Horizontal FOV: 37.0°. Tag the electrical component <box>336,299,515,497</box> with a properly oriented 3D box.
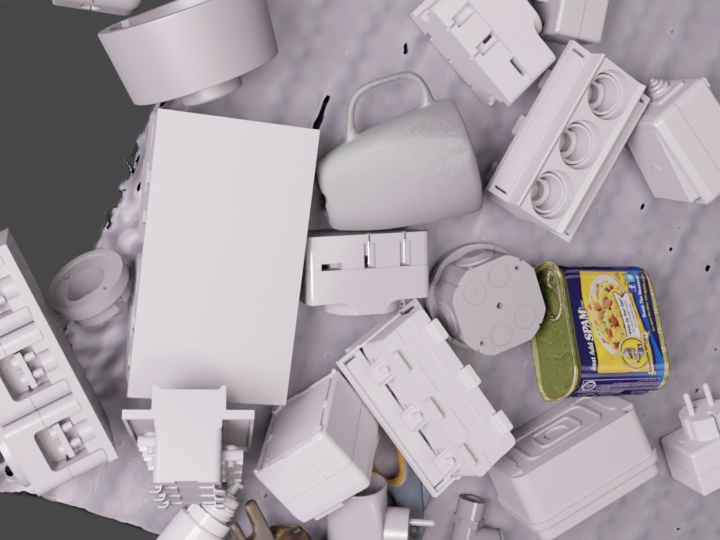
[{"bbox_3d":[0.052,0.090,0.771,0.079,0.063,0.121,-38,97,-25],"label":"electrical component"}]

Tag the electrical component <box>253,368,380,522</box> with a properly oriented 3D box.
[{"bbox_3d":[-0.025,0.121,0.756,0.062,0.096,0.061,-33,109,21],"label":"electrical component"}]

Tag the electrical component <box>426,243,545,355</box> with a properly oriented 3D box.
[{"bbox_3d":[0.093,0.022,0.795,0.080,0.051,0.080,-3,99,-17],"label":"electrical component"}]

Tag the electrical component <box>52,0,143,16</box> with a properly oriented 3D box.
[{"bbox_3d":[-0.159,-0.212,0.678,0.059,0.054,0.095,5,94,-18],"label":"electrical component"}]

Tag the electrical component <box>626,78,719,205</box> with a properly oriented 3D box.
[{"bbox_3d":[0.239,-0.101,0.815,0.061,0.062,0.096,-42,108,-7],"label":"electrical component"}]

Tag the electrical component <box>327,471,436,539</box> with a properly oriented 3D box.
[{"bbox_3d":[0.016,0.191,0.787,0.079,0.044,0.077,2,107,6],"label":"electrical component"}]

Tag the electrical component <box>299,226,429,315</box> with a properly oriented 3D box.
[{"bbox_3d":[0.000,0.000,0.763,0.089,0.050,0.055,-4,98,-16],"label":"electrical component"}]

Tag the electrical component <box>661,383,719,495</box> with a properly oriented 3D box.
[{"bbox_3d":[0.282,0.129,0.872,0.066,0.047,0.076,-24,104,-12],"label":"electrical component"}]

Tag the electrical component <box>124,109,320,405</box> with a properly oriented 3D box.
[{"bbox_3d":[-0.097,-0.009,0.727,0.105,0.060,0.186,5,97,-18],"label":"electrical component"}]

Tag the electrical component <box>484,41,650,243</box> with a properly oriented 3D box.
[{"bbox_3d":[0.146,-0.094,0.785,0.079,0.063,0.121,30,89,-24],"label":"electrical component"}]

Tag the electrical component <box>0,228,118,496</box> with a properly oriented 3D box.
[{"bbox_3d":[-0.219,0.058,0.685,0.062,0.089,0.150,-27,105,-12],"label":"electrical component"}]

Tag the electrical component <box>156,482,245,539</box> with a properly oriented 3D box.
[{"bbox_3d":[-0.111,0.181,0.763,0.040,0.040,0.078,40,85,-18],"label":"electrical component"}]

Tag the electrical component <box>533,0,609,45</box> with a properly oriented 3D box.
[{"bbox_3d":[0.138,-0.211,0.775,0.076,0.047,0.083,8,96,-18],"label":"electrical component"}]

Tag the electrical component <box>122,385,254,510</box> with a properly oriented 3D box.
[{"bbox_3d":[-0.110,0.119,0.700,0.079,0.121,0.063,1,71,-7],"label":"electrical component"}]

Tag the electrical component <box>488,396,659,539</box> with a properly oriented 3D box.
[{"bbox_3d":[0.160,0.147,0.821,0.113,0.078,0.057,-28,103,-11],"label":"electrical component"}]

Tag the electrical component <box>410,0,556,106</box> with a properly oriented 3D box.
[{"bbox_3d":[0.090,-0.169,0.765,0.055,0.050,0.089,-46,108,-6],"label":"electrical component"}]

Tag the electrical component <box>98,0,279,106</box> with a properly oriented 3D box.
[{"bbox_3d":[-0.104,-0.139,0.683,0.108,0.108,0.060,-24,111,-12],"label":"electrical component"}]
